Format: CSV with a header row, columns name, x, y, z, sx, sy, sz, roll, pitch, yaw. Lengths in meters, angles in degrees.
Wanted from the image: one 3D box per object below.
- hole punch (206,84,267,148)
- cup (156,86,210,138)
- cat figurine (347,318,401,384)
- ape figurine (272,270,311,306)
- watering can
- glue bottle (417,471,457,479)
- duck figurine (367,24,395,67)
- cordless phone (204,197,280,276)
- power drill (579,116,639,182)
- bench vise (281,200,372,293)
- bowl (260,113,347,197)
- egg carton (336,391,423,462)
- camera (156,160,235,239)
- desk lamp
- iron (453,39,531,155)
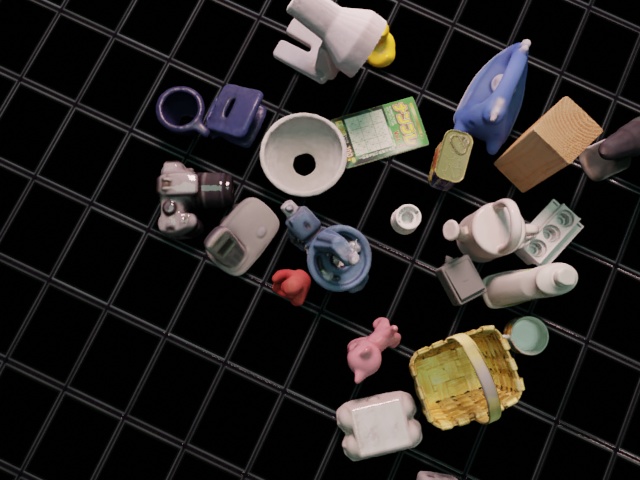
name,x,y,z,sx,sy,sz,roll,pitch,yaw
hole punch,-0.167,-0.246,1.120,0.101,0.091,0.109,22,81,1
cup,-0.253,-0.231,1.112,0.117,0.095,0.092,42,82,4
cat figurine,0.096,0.201,1.050,0.128,0.117,0.067,-42,85,-7
ape figurine,-0.052,0.087,1.074,0.076,0.092,0.078,-22,83,-5
watering can,0.316,-0.016,1.052,0.173,0.194,0.101,-24,83,-5
glue bottle,0.219,0.442,0.991,0.078,0.173,0.037,10,81,0
duck figurine,0.117,-0.409,1.158,0.077,0.086,0.104,-25,83,-5
cordless phone,-0.146,-0.015,1.038,0.094,0.185,0.148,35,82,3
power drill,0.584,-0.180,1.080,0.229,0.208,0.075,-25,83,-5
bench vise,0.004,0.014,1.022,0.207,0.219,0.121,27,81,2
bowl,-0.032,-0.158,1.120,0.167,0.074,0.167,0,81,-2
egg carton,0.108,0.340,1.054,0.150,0.069,0.107,-13,82,-4
camera,-0.234,-0.079,1.087,0.137,0.101,0.143,-1,81,-2
desk lamp,0.013,-0.382,1.085,0.203,0.213,0.118,28,81,2
iron,0.362,-0.308,1.124,0.118,0.141,0.258,25,81,2
